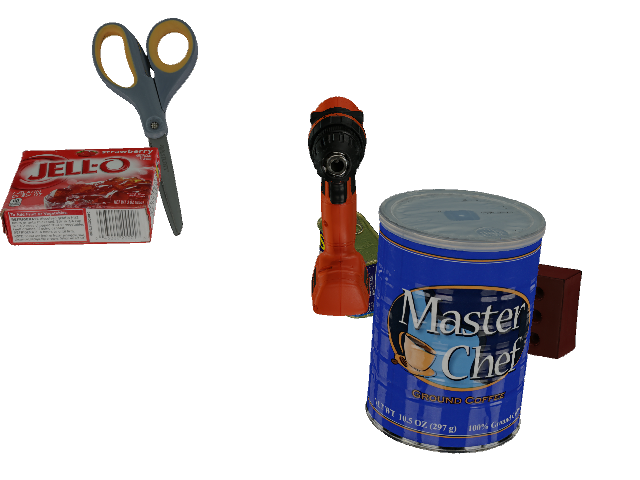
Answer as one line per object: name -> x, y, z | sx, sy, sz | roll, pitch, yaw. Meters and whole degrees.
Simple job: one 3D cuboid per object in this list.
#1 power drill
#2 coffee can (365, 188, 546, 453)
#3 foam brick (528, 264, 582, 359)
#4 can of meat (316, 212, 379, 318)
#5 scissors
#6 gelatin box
power drill -> 0.018, -0.029, 0.989 | 0.057, 0.188, 0.184 | 1, 20, 3
coffee can -> 0.084, 0.048, 0.681 | 0.103, 0.140, 0.103 | 3, 19, -1
foam brick -> 0.208, 0.065, 0.994 | 0.053, 0.078, 0.051 | 9, 14, 30
can of meat -> 0.036, 0.028, 1.225 | 0.057, 0.084, 0.102 | -14, 38, -19
scissors -> -0.120, -0.105, 0.871 | 0.096, 0.202, 0.016 | -28, -20, -10
gelatin box -> -0.147, -0.029, 0.667 | 0.089, 0.030, 0.073 | -1, 34, -2
